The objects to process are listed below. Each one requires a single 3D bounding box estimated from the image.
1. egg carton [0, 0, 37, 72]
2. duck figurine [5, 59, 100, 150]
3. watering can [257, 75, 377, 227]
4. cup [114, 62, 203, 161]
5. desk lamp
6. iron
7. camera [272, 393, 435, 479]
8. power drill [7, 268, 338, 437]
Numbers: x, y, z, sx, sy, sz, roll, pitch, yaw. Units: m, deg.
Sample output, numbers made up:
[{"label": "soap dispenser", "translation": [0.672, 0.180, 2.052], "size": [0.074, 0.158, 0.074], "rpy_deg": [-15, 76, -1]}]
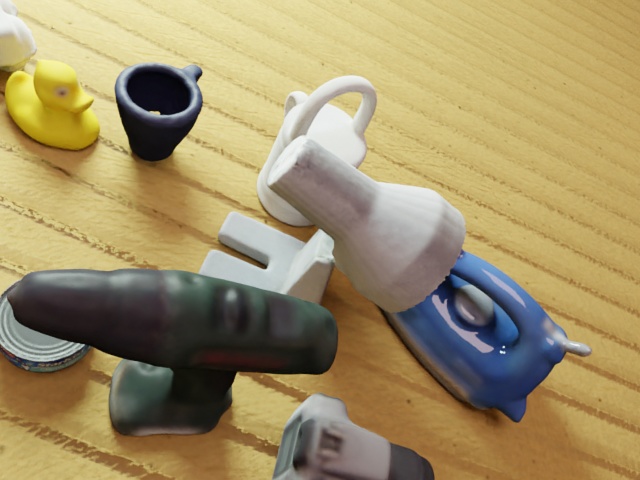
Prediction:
[{"label": "egg carton", "translation": [-0.397, -0.222, 0.619], "size": [0.151, 0.069, 0.107], "rpy_deg": [-26, 72, -35]}, {"label": "duck figurine", "translation": [-0.287, -0.157, 0.615], "size": [0.104, 0.086, 0.077], "rpy_deg": [32, 52, -2]}, {"label": "watering can", "translation": [0.007, -0.101, 0.642], "size": [0.172, 0.194, 0.101], "rpy_deg": [46, 53, 10]}, {"label": "cup", "translation": [-0.179, -0.143, 0.650], "size": [0.091, 0.095, 0.118], "rpy_deg": [35, 52, 0]}, {"label": "desk lamp", "translation": [0.005, 0.002, 0.561], "size": [0.203, 0.213, 0.118], "rpy_deg": [24, 52, -8]}, {"label": "iron", "translation": [0.163, 0.069, 0.635], "size": [0.258, 0.141, 0.119], "rpy_deg": [43, 52, 7]}, {"label": "camera", "translation": [0.032, 0.220, 0.503], "size": [0.137, 0.100, 0.143], "rpy_deg": [20, 53, -11]}, {"label": "power drill", "translation": [-0.111, 0.092, 0.453], "size": [0.230, 0.208, 0.075], "rpy_deg": [5, 57, -21]}]
